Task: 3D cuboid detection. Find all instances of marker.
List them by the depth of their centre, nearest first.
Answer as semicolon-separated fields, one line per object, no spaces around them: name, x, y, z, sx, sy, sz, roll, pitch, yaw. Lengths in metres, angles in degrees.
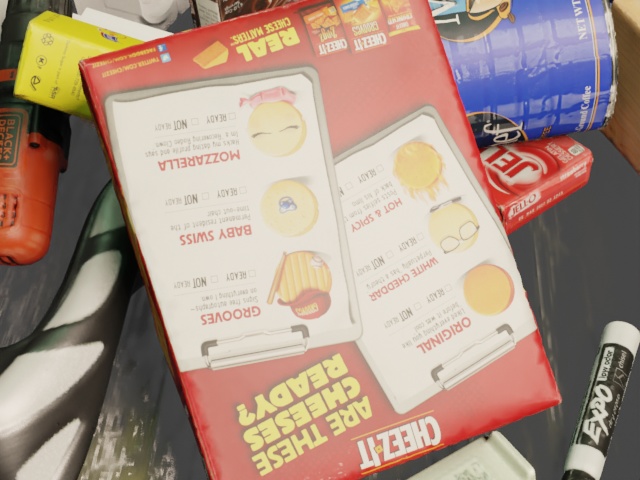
marker;0.133;0.089;0.516;0.020;0.020;0.121;14;49;18

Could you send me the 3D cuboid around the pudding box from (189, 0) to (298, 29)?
pudding box;-0.033;-0.158;0.722;0.113;0.090;0.039;-37;52;-26

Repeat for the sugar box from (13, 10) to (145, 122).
sugar box;-0.074;-0.078;0.588;0.176;0.048;0.093;14;14;-13

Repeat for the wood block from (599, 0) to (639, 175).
wood block;0.243;-0.045;0.567;0.090;0.091;0.206;-22;55;-14

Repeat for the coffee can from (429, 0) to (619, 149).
coffee can;0.083;-0.101;0.604;0.140;0.103;0.103;-10;46;-1

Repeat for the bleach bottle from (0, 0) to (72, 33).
bleach bottle;-0.252;-0.229;0.833;0.102;0.068;0.251;-13;44;-8

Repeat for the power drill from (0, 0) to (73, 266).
power drill;-0.242;-0.075;0.648;0.188;0.057;0.184;-1;71;10

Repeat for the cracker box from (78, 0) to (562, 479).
cracker box;-0.003;0.001;0.503;0.164;0.072;0.214;-18;88;-11

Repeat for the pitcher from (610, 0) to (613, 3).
pitcher;0.234;-0.193;0.686;0.243;0.145;0.149;11;47;11

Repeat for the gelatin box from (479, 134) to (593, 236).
gelatin box;0.106;-0.049;0.644;0.073;0.030;0.089;-30;50;-21
